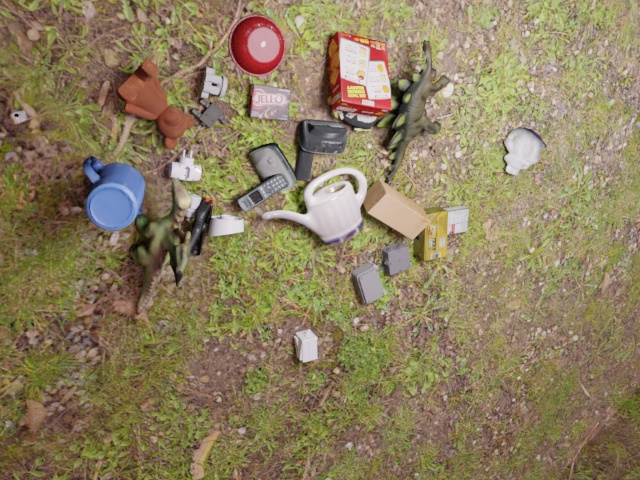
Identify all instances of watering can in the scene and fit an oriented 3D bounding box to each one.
[{"bbox_3d":[0.005,-0.078,1.547,0.350,0.105,0.220,-30,117,-17],"label":"watering can"}]

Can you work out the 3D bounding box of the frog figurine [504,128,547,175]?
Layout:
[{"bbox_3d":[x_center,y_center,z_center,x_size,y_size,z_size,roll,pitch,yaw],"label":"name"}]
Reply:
[{"bbox_3d":[0.706,-0.312,1.820,0.137,0.123,0.159,39,96,3],"label":"frog figurine"}]

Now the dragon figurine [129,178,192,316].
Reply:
[{"bbox_3d":[-0.399,0.040,1.314,0.122,0.245,0.407,7,100,-32],"label":"dragon figurine"}]
